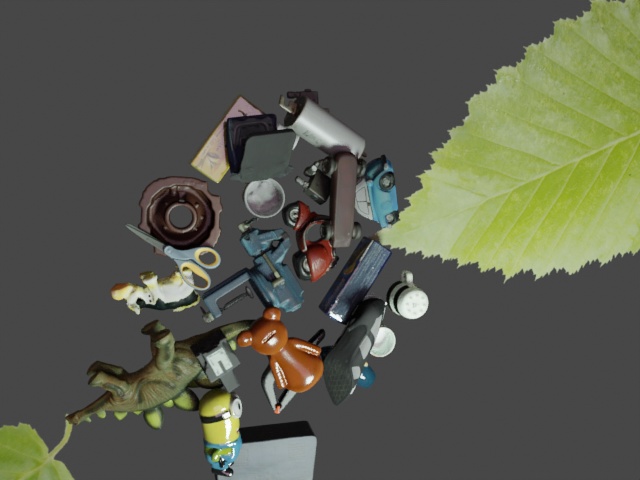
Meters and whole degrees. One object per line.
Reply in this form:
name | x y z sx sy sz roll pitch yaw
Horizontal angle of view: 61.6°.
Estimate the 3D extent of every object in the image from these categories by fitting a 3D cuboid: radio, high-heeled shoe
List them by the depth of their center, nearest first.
high-heeled shoe | 0.084 0.247 1.214 0.145 0.086 0.248 -25 134 -50
radio | -0.127 0.499 1.228 0.230 0.073 0.131 -1 100 -15

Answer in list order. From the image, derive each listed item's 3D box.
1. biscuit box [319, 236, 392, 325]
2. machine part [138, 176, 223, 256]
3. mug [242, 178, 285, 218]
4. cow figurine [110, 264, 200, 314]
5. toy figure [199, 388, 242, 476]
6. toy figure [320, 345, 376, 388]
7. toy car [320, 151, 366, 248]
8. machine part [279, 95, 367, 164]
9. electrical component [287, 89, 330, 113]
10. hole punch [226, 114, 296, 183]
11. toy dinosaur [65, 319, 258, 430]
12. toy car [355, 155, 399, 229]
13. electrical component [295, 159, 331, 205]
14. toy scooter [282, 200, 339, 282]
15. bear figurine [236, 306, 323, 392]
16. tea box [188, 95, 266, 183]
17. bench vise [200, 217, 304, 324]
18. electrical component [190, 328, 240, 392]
biscuit box | 0.079 0.093 1.231 0.062 0.059 0.202 34 88 -20
machine part | -0.286 -0.048 1.103 0.179 0.056 0.179 -2 98 -15
mug | -0.132 -0.098 1.114 0.109 0.107 0.081 45 83 -13
cow figurine | -0.338 0.111 1.108 0.167 0.068 0.098 -15 107 -14
toy figure | -0.207 0.397 1.113 0.089 0.082 0.180 -2 103 -34
toy figure | 0.060 0.291 1.259 0.154 0.058 0.064 37 79 -14
toy car | 0.045 -0.085 1.132 0.089 0.053 0.202 -4 102 -29
machine part | 0.011 -0.228 1.136 0.243 0.079 0.079 29 90 -31
electrical component | -0.025 -0.293 1.159 0.094 0.021 0.063 -3 99 -16
hole punch | -0.119 -0.177 1.029 0.142 0.092 0.115 -16 139 -35
toy dinosaur | -0.308 0.265 1.126 0.471 0.105 0.198 -31 115 -5
toy car | 0.120 -0.105 1.199 0.103 0.109 0.161 -6 113 7
electrical component | 0.003 -0.126 1.173 0.102 0.045 0.078 42 52 -14
toy scooter | -0.002 -0.004 1.186 0.135 0.075 0.183 -14 98 -16
bear figurine | -0.086 0.229 1.131 0.195 0.132 0.120 46 78 -14
tea box | -0.190 -0.202 1.085 0.068 0.098 0.169 35 89 -18
bench vise | -0.153 0.082 1.132 0.241 0.129 0.223 -33 104 -14
electrical component | -0.203 0.249 1.092 0.075 0.048 0.119 -34 120 -16
